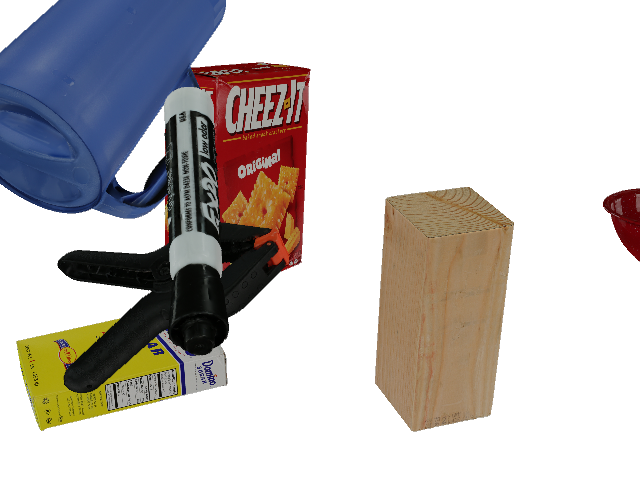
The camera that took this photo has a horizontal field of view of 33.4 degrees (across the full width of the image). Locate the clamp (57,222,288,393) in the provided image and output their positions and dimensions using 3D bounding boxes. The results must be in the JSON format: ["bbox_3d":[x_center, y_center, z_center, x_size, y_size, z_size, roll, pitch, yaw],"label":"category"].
[{"bbox_3d":[-0.105,0.040,0.730,0.171,0.120,0.039,-15,-36,12],"label":"clamp"}]

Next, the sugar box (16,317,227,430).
[{"bbox_3d":[-0.183,0.113,0.987,0.176,0.048,0.093,-14,35,-18],"label":"sugar box"}]

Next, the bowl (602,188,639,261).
[{"bbox_3d":[0.356,-0.007,1.038,0.162,0.055,0.162,0,18,0],"label":"bowl"}]

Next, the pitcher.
[{"bbox_3d":[-0.169,-0.141,0.880,0.145,0.242,0.149,11,-40,25],"label":"pitcher"}]

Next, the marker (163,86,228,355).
[{"bbox_3d":[-0.043,-0.010,0.365,0.020,0.020,0.121,0,44,-9],"label":"marker"}]

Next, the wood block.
[{"bbox_3d":[0.113,0.064,1.009,0.090,0.206,0.091,-8,28,-19],"label":"wood block"}]

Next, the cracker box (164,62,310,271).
[{"bbox_3d":[-0.080,-0.065,1.066,0.072,0.214,0.163,12,17,29],"label":"cracker box"}]
